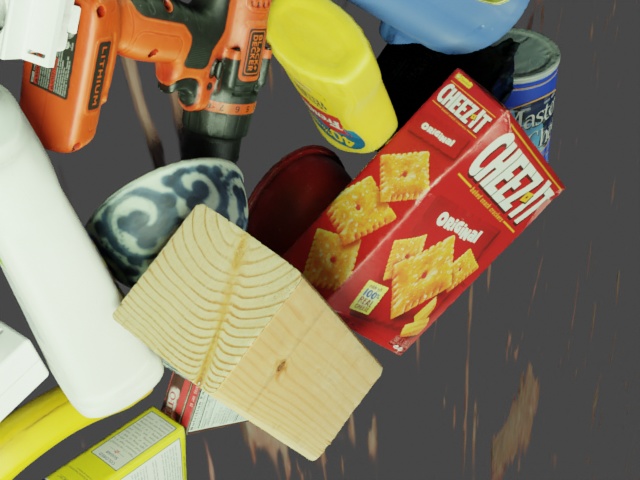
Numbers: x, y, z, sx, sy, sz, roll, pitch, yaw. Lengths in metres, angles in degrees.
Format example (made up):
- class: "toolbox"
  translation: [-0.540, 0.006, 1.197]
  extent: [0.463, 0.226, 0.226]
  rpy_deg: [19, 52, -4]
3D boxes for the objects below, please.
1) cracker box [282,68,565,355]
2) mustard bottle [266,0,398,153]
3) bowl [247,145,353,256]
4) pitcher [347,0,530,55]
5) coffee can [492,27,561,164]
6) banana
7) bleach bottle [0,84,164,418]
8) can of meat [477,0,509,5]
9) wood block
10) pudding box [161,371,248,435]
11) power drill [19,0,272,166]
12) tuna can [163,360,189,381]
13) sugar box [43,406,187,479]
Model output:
- class: "cracker box"
  translation: [0.090, -0.013, 0.888]
  extent: [0.214, 0.072, 0.164]
  rpy_deg: [-46, 147, 6]
- class: "mustard bottle"
  translation: [0.016, -0.117, 0.840]
  extent: [0.058, 0.096, 0.191]
  rpy_deg: [-48, 158, -4]
- class: "bowl"
  translation: [-0.006, 0.001, 0.937]
  extent: [0.161, 0.055, 0.162]
  rpy_deg: [-36, 139, -39]
- class: "pitcher"
  translation: [0.063, -0.236, 0.797]
  extent: [0.242, 0.145, 0.149]
  rpy_deg: [8, 95, -55]
- class: "coffee can"
  translation: [0.186, -0.130, 1.085]
  extent: [0.102, 0.103, 0.140]
  rpy_deg: [-39, 141, -35]
- class: "banana"
  translation: [-0.197, 0.138, 0.772]
  extent: [0.197, 0.037, 0.070]
  rpy_deg: [-36, 158, -36]
- class: "bleach bottle"
  translation: [-0.170, -0.001, 0.642]
  extent: [0.068, 0.103, 0.251]
  rpy_deg: [-31, 140, -15]
- class: "can of meat"
  translation: [0.105, -0.221, 0.716]
  extent: [0.083, 0.058, 0.102]
  rpy_deg: [13, 101, -48]
- class: "wood block"
  translation: [-0.038, 0.071, 0.719]
  extent: [0.091, 0.090, 0.206]
  rpy_deg: [-52, 153, -8]
- class: "pudding box"
  translation: [-0.080, 0.115, 0.924]
  extent: [0.113, 0.039, 0.090]
  rpy_deg: [3, 110, -55]
- class: "power drill"
  translation: [-0.109, -0.104, 0.709]
  extent: [0.187, 0.057, 0.184]
  rpy_deg: [-16, 123, -54]
- class: "tuna can"
  translation: [-0.111, 0.074, 0.803]
  extent: [0.033, 0.086, 0.086]
  rpy_deg: [-56, 148, -17]
- class: "sugar box"
  translation: [-0.182, 0.215, 0.836]
  extent: [0.175, 0.048, 0.093]
  rpy_deg: [-29, 134, -39]
